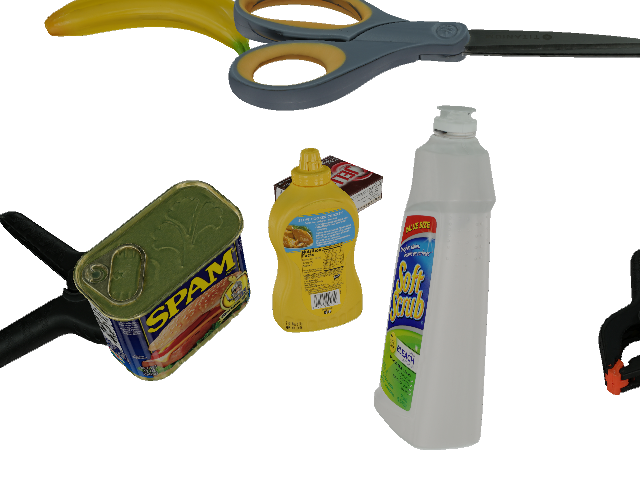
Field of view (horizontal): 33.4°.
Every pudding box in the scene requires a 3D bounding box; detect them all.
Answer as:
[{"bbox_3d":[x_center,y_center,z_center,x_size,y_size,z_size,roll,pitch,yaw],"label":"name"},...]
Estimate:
[{"bbox_3d":[0.011,-0.062,1.351,0.090,0.039,0.113,24,41,35],"label":"pudding box"}]

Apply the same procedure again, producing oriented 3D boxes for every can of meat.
[{"bbox_3d":[-0.091,0.027,0.651,0.057,0.102,0.084,38,-24,25],"label":"can of meat"}]

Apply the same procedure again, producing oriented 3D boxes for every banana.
[{"bbox_3d":[-0.142,-0.196,0.932,0.198,0.037,0.069,10,47,16],"label":"banana"}]

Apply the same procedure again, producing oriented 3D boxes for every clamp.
[{"bbox_3d":[-0.194,0.034,0.869,0.210,0.164,0.036,-8,-36,10],"label":"clamp"},{"bbox_3d":[0.299,0.069,0.969,0.171,0.039,0.120,-33,38,-26],"label":"clamp"}]

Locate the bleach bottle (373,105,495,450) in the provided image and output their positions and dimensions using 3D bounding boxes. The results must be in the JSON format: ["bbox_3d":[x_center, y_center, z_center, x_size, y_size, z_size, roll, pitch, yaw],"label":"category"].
[{"bbox_3d":[0.089,0.024,0.803,0.068,0.251,0.103,-2,16,-17],"label":"bleach bottle"}]

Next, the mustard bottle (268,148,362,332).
[{"bbox_3d":[-0.007,-0.003,1.121,0.096,0.192,0.058,-10,22,-18],"label":"mustard bottle"}]

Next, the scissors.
[{"bbox_3d":[0.045,-0.082,0.491,0.202,0.016,0.096,15,49,18],"label":"scissors"}]
